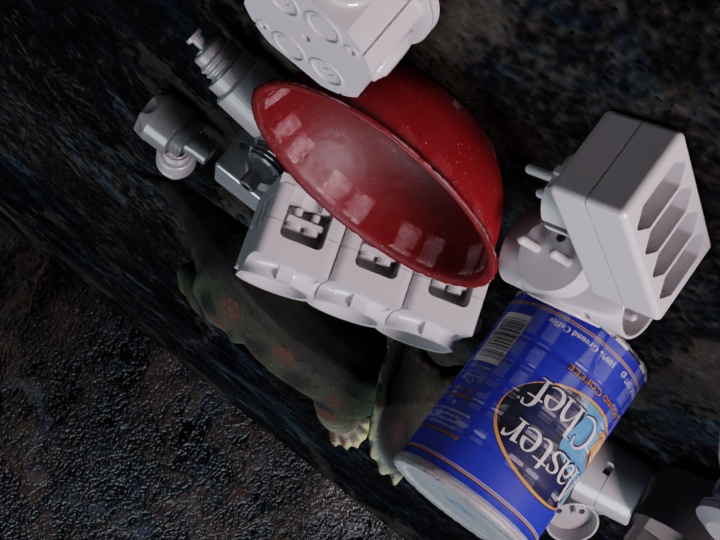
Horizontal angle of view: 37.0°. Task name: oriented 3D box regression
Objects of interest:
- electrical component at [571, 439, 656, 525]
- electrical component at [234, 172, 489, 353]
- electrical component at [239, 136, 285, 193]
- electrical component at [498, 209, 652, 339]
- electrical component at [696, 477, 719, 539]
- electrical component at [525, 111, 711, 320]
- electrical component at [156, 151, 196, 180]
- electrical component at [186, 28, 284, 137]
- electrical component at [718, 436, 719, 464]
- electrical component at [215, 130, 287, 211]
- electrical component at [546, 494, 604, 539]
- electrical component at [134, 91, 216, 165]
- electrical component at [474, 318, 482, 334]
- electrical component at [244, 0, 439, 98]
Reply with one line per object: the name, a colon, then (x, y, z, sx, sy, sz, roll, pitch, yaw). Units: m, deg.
electrical component: (0.199, 0.166, 0.841, 0.047, 0.055, 0.055, 29, 163, 21)
electrical component: (0.000, 0.000, 0.710, 0.150, 0.061, 0.089, 21, 168, -12)
electrical component: (-0.056, -0.077, 0.702, 0.035, 0.061, 0.035, 35, 164, 11)
electrical component: (0.106, -0.002, 0.549, 0.077, 0.044, 0.079, 27, -177, 36)
electrical component: (0.259, 0.157, 0.677, 0.080, 0.051, 0.080, 35, 165, 11)
electrical component: (0.108, -0.029, 0.486, 0.076, 0.047, 0.083, 27, 161, 38)
electrical component: (-0.158, -0.101, 0.924, 0.035, 0.035, 0.061, 38, 163, 1)
electrical component: (-0.075, -0.118, 0.666, 0.078, 0.040, 0.040, 43, 165, -18)
electrical component: (0.247, 0.131, 0.603, 0.076, 0.083, 0.047, -7, 149, 13)
electrical component: (-0.063, -0.072, 0.760, 0.066, 0.047, 0.076, 38, 165, 0)
electrical component: (0.192, 0.187, 0.905, 0.079, 0.077, 0.044, 1, 120, 2)
electrical component: (-0.144, -0.109, 0.851, 0.062, 0.043, 0.043, 37, 165, -2)
electrical component: (0.057, 0.028, 0.790, 0.078, 0.040, 0.040, 24, 160, 43)
electrical component: (-0.009, -0.121, 0.480, 0.080, 0.051, 0.080, 36, 165, 11)
